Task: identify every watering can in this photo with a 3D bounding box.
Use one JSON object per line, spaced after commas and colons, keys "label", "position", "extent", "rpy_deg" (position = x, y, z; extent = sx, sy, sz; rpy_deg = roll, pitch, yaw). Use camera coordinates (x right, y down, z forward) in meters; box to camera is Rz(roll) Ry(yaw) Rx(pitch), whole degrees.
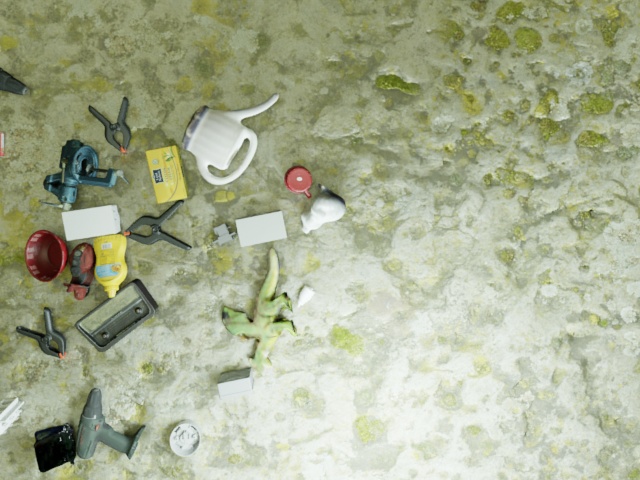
{"label": "watering can", "position": [-0.292, -0.348, 1.615], "extent": [0.224, 0.104, 0.347], "rpy_deg": [29, 91, -6]}

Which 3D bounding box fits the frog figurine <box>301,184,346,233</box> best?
{"label": "frog figurine", "position": [0.005, -0.083, 1.654], "extent": [0.123, 0.137, 0.159], "rpy_deg": [30, 91, 9]}

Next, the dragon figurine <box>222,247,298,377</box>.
{"label": "dragon figurine", "position": [-0.206, 0.242, 1.681], "extent": [0.242, 0.123, 0.409], "rpy_deg": [-13, 95, 4]}
